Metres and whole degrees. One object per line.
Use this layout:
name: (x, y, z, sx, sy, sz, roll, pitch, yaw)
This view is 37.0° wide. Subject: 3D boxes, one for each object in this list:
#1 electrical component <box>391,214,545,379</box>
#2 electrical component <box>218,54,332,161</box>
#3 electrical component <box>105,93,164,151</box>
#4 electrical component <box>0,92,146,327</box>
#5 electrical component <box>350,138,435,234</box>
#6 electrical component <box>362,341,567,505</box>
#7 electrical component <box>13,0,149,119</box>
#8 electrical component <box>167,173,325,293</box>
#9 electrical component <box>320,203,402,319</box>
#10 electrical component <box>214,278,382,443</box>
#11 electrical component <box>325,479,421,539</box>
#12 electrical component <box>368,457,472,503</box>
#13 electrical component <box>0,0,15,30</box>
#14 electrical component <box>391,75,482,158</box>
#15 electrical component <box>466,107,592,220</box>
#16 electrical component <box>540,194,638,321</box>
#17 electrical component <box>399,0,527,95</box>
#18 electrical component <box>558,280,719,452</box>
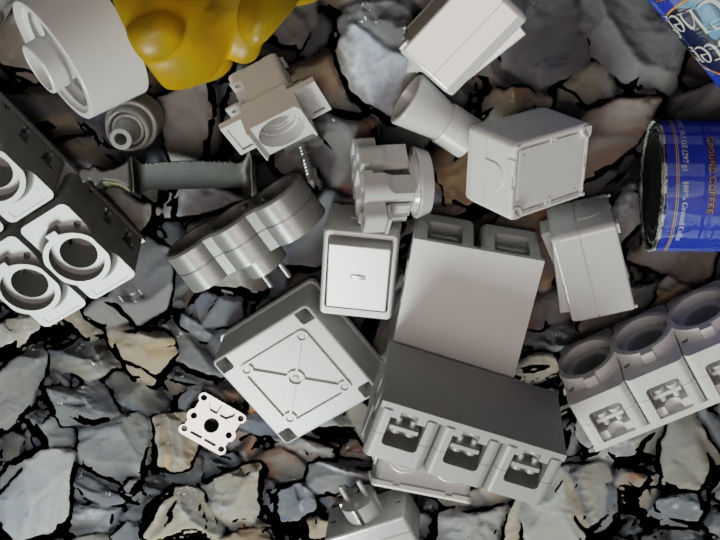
electrical component: (0.083, 0.051, 0.920, 0.105, 0.060, 0.186, 10, 118, 0)
electrical component: (-0.069, -0.128, 0.833, 0.081, 0.063, 0.042, -25, 153, 6)
electrical component: (-0.183, -0.115, 0.857, 0.043, 0.062, 0.043, 2, 118, 4)
electrical component: (-0.281, -0.046, 0.883, 0.105, 0.060, 0.186, -29, 124, 19)
electrical component: (0.026, -0.069, 0.859, 0.057, 0.078, 0.058, -4, 153, -10)
electrical component: (0.083, 0.126, 0.873, 0.150, 0.089, 0.061, 17, 118, -4)
electrical component: (-0.214, -0.164, 0.801, 0.060, 0.108, 0.108, -37, 114, -20)
electrical component: (-0.087, -0.017, 0.905, 0.138, 0.052, 0.073, -28, 112, 18)
electrical component: (0.000, 0.000, 0.901, 0.062, 0.061, 0.096, 6, 118, 2)
electrical component: (-0.053, 0.081, 0.951, 0.109, 0.056, 0.108, -32, 111, 20)
electrical component: (0.005, 0.232, 1.030, 0.083, 0.047, 0.075, -20, 114, 15)
electrical component: (0.056, 0.174, 0.968, 0.100, 0.099, 0.048, 11, 84, 0)
electrical component: (-0.321, -0.222, 0.816, 0.105, 0.060, 0.186, 34, 116, -12)
electrical component: (0.063, -0.118, 0.845, 0.065, 0.044, 0.044, 30, 116, -16)
electrical component: (0.132, -0.087, 0.834, 0.096, 0.061, 0.061, -19, 123, -32)
electrical component: (0.187, -0.004, 0.881, 0.061, 0.061, 0.096, -14, 116, 12)
electrical component: (0.075, -0.176, 0.801, 0.061, 0.061, 0.096, 39, 114, -14)
electrical component: (0.248, 0.076, 0.901, 0.150, 0.089, 0.061, -26, 112, 18)
